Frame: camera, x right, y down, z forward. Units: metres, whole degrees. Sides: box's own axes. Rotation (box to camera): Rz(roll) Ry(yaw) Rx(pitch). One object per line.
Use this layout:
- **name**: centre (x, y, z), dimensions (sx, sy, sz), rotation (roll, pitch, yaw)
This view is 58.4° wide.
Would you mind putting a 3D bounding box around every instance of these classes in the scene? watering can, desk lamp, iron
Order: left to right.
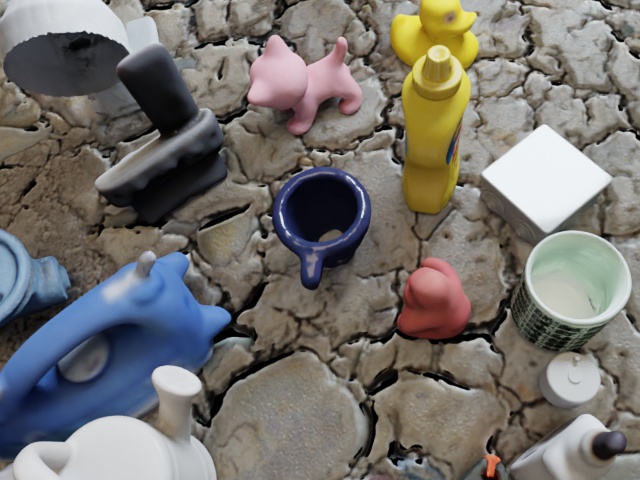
- **iron**: centre (-0.216, 0.108, 0.513), dimensions (0.258, 0.142, 0.118), rotation (-39, 66, -9)
- **desk lamp**: centre (-0.260, -0.228, 0.631), dimensions (0.118, 0.214, 0.203), rotation (-17, 65, 1)
- **watering can**: centre (-0.155, 0.181, 0.442), dimensions (0.100, 0.194, 0.173), rotation (6, 67, 12)

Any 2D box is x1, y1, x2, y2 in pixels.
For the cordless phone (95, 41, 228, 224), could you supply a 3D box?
- **cordless phone**: centre (-0.182, -0.112, 0.582), dimensions (0.148, 0.185, 0.094), rotation (-39, 66, -9)

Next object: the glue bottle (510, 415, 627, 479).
- **glue bottle**: centre (0.186, 0.154, 0.413), dimensions (0.078, 0.173, 0.037), rotation (-34, 65, -7)

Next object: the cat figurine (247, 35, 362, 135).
- **cat figurine**: centre (-0.022, -0.177, 0.624), dimensions (0.128, 0.118, 0.067), rotation (-27, 65, -3)

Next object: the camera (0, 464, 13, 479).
- **camera**: centre (-0.273, 0.272, 0.471), dimensions (0.143, 0.101, 0.136), rotation (-32, 65, -6)

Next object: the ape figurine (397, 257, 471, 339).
- **ape figurine**: centre (0.100, 0.051, 0.517), dimensions (0.078, 0.092, 0.076), rotation (-44, 67, -11)

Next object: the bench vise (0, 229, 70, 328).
- **bench vise**: centre (-0.367, 0.054, 0.517), dimensions (0.207, 0.220, 0.121), rotation (-41, 66, -10)

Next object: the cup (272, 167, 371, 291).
- **cup**: centre (0.005, 0.002, 0.552), dimensions (0.091, 0.095, 0.118), rotation (4, 67, 11)

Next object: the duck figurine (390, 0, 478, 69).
- **duck figurine**: centre (0.129, -0.244, 0.648), dimensions (0.104, 0.086, 0.077), rotation (20, 70, 17)
